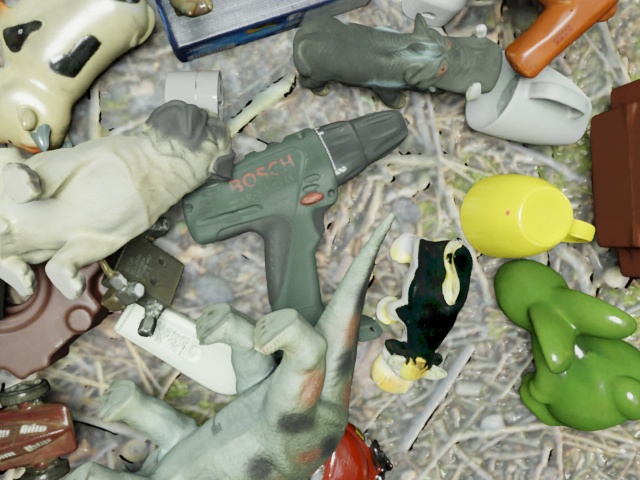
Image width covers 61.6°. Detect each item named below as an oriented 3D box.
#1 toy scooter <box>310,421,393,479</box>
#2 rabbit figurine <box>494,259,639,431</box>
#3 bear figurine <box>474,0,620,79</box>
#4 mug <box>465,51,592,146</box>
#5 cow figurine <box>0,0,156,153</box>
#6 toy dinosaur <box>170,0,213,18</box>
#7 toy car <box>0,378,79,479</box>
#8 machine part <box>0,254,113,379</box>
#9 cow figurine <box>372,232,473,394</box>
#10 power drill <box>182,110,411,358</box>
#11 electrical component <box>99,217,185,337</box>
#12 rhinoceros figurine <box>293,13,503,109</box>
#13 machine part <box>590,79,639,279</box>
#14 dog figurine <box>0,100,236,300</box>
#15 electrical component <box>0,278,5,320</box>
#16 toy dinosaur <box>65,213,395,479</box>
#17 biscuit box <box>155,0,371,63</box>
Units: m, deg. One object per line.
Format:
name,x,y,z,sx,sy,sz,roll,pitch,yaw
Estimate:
toy scooter,0.023,0.265,0.531,0.135,0.075,0.183,15,94,-9
rabbit figurine,0.231,0.097,0.527,0.121,0.159,0.170,-36,82,5
bear figurine,0.194,-0.248,0.490,0.132,0.196,0.120,-33,116,19
mug,0.218,-0.133,0.527,0.107,0.110,0.080,13,89,-21
cow figurine,-0.231,-0.157,0.474,0.195,0.085,0.127,-43,91,-5
toy dinosaur,-0.194,-0.349,0.428,0.198,0.105,0.471,-18,72,-21
toy car,-0.305,0.177,0.467,0.202,0.053,0.089,-11,90,15
machine part,-0.282,0.038,0.487,0.179,0.056,0.179,0,92,-6
cow figurine,0.101,0.077,0.521,0.068,0.098,0.167,13,91,-15
power drill,-0.001,-0.002,0.513,0.232,0.086,0.207,-15,98,-5
electrical component,-0.161,0.026,0.486,0.078,0.102,0.045,39,128,-21
rhinoceros figurine,0.070,-0.171,0.499,0.190,0.112,0.073,8,89,0
machine part,0.370,-0.060,0.535,0.201,0.087,0.201,-1,88,-25
dog figurine,-0.184,-0.052,0.447,0.173,0.190,0.121,15,126,25
electrical component,-0.300,0.047,0.447,0.063,0.021,0.094,5,92,-5
toy dinosaur,-0.060,0.163,0.449,0.405,0.131,0.192,-34,123,6
biscuit box,-0.049,-0.230,0.504,0.203,0.059,0.062,-20,97,-7
